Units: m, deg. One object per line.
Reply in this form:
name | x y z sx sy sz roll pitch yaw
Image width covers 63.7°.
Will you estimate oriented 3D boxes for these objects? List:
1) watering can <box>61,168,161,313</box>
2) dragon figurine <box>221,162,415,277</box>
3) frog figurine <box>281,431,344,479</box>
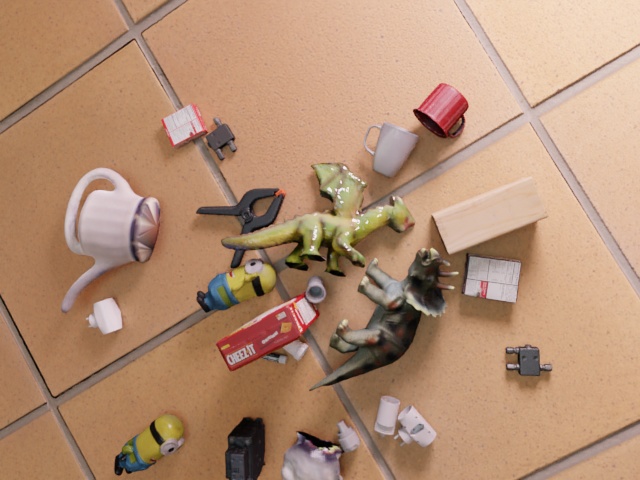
watering can | -0.491 0.009 1.199 0.224 0.104 0.347 7 90 8
dragon figurine | 0.003 -0.057 1.133 0.410 0.120 0.246 12 72 6
frog figurine | -0.021 0.520 1.120 0.137 0.122 0.160 17 82 -11
